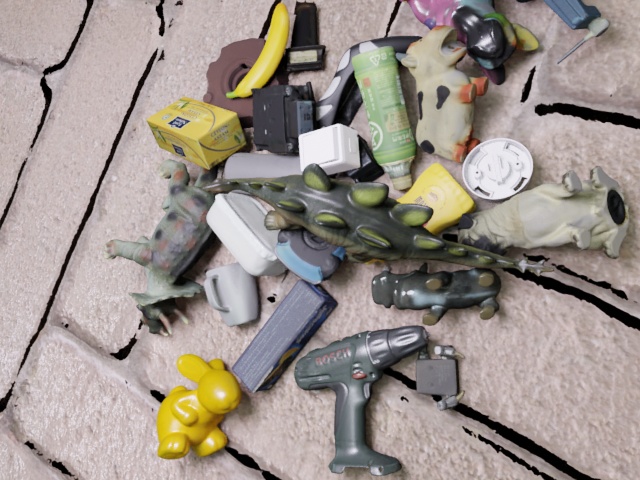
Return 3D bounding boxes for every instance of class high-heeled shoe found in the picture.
[{"bbox_3d":[0.070,-0.241,0.912,0.249,0.086,0.145,-18,76,25],"label":"high-heeled shoe"}]

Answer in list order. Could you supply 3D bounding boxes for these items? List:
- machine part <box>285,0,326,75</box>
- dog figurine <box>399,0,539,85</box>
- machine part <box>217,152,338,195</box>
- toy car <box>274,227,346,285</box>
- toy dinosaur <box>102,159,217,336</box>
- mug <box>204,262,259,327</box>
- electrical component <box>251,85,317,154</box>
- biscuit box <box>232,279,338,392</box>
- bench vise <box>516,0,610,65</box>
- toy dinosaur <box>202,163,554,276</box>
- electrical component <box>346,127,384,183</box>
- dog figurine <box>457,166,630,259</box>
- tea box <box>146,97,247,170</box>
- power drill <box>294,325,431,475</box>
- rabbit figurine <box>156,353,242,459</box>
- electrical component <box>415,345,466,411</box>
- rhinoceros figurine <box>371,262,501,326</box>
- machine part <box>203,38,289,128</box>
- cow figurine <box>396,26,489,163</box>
[{"bbox_3d":[-0.028,-0.375,0.997,0.084,0.039,0.139,-5,77,16],"label":"machine part"},{"bbox_3d":[0.237,-0.351,0.847,0.219,0.191,0.108,42,119,-5],"label":"dog figurine"},{"bbox_3d":[-0.081,-0.115,0.957,0.243,0.079,0.079,7,84,26],"label":"machine part"},{"bbox_3d":[-0.002,-0.003,0.883,0.109,0.103,0.161,36,71,2],"label":"toy car"},{"bbox_3d":[-0.251,-0.017,0.994,0.192,0.131,0.404,26,83,18],"label":"toy dinosaur"},{"bbox_3d":[-0.153,0.097,0.939,0.081,0.109,0.107,-20,85,23],"label":"mug"},{"bbox_3d":[-0.061,-0.206,0.918,0.134,0.058,0.114,12,111,50],"label":"electrical component"},{"bbox_3d":[-0.059,0.161,0.907,0.063,0.059,0.202,42,99,26],"label":"biscuit box"},{"bbox_3d":[0.318,-0.383,0.771,0.240,0.223,0.129,58,137,13],"label":"bench vise"},{"bbox_3d":[0.066,-0.021,0.738,0.472,0.198,0.105,13,87,0],"label":"toy dinosaur"},{"bbox_3d":[0.071,-0.120,0.891,0.048,0.074,0.119,-33,65,16],"label":"electrical component"},{"bbox_3d":[0.314,-0.024,0.768,0.191,0.172,0.121,-17,67,56],"label":"dog figurine"},{"bbox_3d":[-0.229,-0.201,0.993,0.170,0.068,0.098,25,54,36],"label":"tea box"},{"bbox_3d":[0.071,0.244,0.818,0.232,0.086,0.207,-14,81,27],"label":"power drill"},{"bbox_3d":[-0.192,0.273,0.916,0.173,0.122,0.162,-43,42,33],"label":"rabbit figurine"},{"bbox_3d":[0.180,0.200,0.802,0.078,0.045,0.102,2,81,23],"label":"electrical component"},{"bbox_3d":[0.171,0.070,0.797,0.190,0.112,0.073,-4,109,10],"label":"rhinoceros figurine"},{"bbox_3d":[-0.140,-0.299,1.028,0.180,0.056,0.179,-4,78,22],"label":"machine part"},{"bbox_3d":[0.183,-0.224,0.818,0.127,0.085,0.194,18,127,31],"label":"cow figurine"}]
